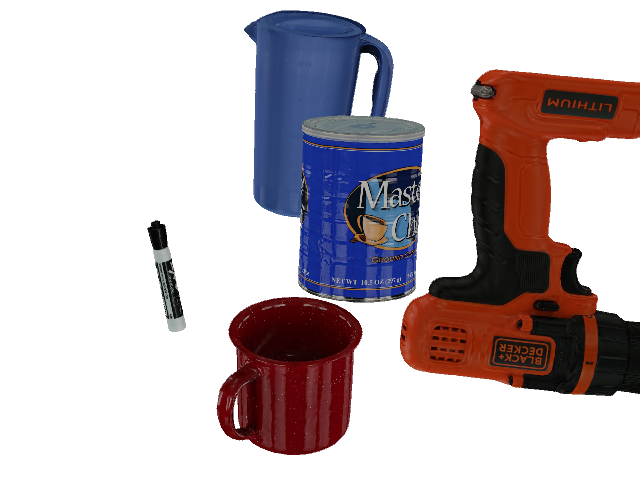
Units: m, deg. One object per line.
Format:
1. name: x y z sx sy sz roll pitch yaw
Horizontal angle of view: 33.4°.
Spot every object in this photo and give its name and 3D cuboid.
1. power drill: 0.147 -0.001 0.624 0.184 0.188 0.057 6 8 -5
2. coffee can: 0.034 -0.029 0.906 0.103 0.140 0.103 2 15 -1
3. pitcher: -0.012 -0.155 1.323 0.144 0.243 0.149 -9 28 -29
4. marker: -0.161 0.037 1.119 0.020 0.121 0.020 -8 18 3
5. mug: -0.026 0.102 0.751 0.093 0.081 0.117 21 32 35
